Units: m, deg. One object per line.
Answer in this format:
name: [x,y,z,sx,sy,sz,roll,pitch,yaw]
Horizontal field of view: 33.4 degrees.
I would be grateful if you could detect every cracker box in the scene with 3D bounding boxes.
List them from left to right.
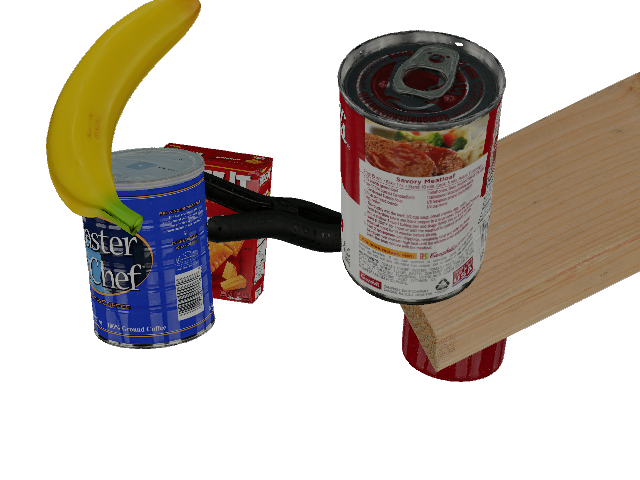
cracker box: [-0.163,-0.023,1.571,0.164,0.214,0.072,9,20,10]

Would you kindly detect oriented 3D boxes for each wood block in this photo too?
wood block: [0.140,-0.014,0.639,0.206,0.091,0.090,-26,-21,-3]

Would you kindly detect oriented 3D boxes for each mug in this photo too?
mug: [0.100,0.052,0.843,0.093,0.081,0.117,-14,31,-30]

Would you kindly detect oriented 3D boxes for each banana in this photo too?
banana: [-0.123,-0.083,0.644,0.069,0.197,0.037,11,-36,-5]

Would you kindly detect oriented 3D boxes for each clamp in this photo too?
clamp: [-0.044,-0.019,1.092,0.209,0.036,0.164,14,19,-17]

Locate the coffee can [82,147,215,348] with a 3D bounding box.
coffee can: [-0.142,0.004,0.876,0.103,0.140,0.103,-2,20,1]

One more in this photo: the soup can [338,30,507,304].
soup can: [0.042,-0.030,0.465,0.068,0.102,0.068,-1,43,1]
